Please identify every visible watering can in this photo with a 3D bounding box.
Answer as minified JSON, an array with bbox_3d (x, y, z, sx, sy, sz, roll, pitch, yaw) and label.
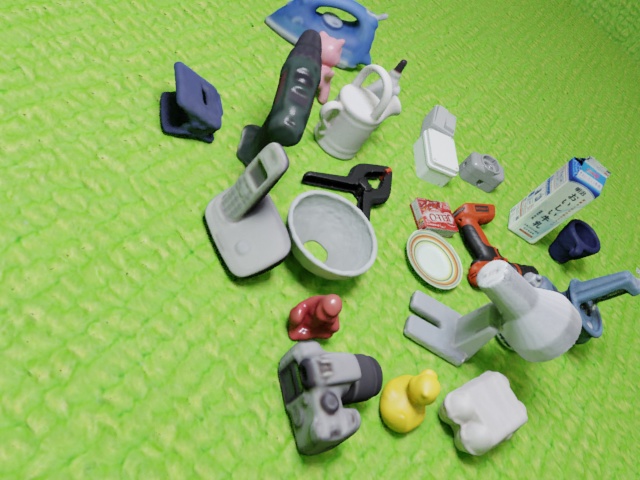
[{"bbox_3d":[0.080,-0.256,1.111,0.101,0.193,0.173,49,46,7],"label":"watering can"}]

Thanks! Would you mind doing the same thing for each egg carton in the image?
[{"bbox_3d":[0.264,0.279,0.925,0.151,0.069,0.107,-15,67,-40],"label":"egg carton"}]

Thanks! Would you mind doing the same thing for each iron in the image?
[{"bbox_3d":[0.020,-0.494,1.285,0.259,0.141,0.118,14,51,-25],"label":"iron"}]

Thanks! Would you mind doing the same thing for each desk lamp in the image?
[{"bbox_3d":[0.284,0.128,0.949,0.203,0.213,0.118,30,46,-11],"label":"desk lamp"}]

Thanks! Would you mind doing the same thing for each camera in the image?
[{"bbox_3d":[0.029,0.209,0.798,0.137,0.100,0.143,2,57,-32],"label":"camera"}]

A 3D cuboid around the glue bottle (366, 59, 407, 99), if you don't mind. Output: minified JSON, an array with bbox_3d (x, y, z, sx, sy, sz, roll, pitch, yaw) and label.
[{"bbox_3d":[0.131,-0.311,1.200,0.078,0.173,0.037,30,46,-11],"label":"glue bottle"}]

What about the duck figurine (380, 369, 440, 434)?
[{"bbox_3d":[0.143,0.237,0.864,0.077,0.086,0.105,43,45,2],"label":"duck figurine"}]

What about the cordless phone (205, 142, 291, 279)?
[{"bbox_3d":[-0.087,-0.042,0.848,0.094,0.184,0.147,-15,67,-40],"label":"cordless phone"}]

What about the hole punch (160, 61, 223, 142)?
[{"bbox_3d":[-0.211,-0.237,0.975,0.101,0.091,0.108,7,55,-30],"label":"hole punch"}]

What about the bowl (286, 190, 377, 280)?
[{"bbox_3d":[0.009,0.003,0.955,0.168,0.074,0.167,18,50,-22],"label":"bowl"}]

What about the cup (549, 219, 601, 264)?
[{"bbox_3d":[0.568,0.019,1.302,0.091,0.094,0.118,43,45,1],"label":"cup"}]

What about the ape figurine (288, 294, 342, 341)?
[{"bbox_3d":[0.001,0.111,0.858,0.078,0.092,0.076,36,45,-6],"label":"ape figurine"}]

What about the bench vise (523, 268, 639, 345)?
[{"bbox_3d":[0.496,0.116,1.094,0.208,0.219,0.121,13,51,-25],"label":"bench vise"}]

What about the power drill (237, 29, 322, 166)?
[{"bbox_3d":[-0.065,-0.224,0.980,0.076,0.208,0.229,21,49,-19],"label":"power drill"}]

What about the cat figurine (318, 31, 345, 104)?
[{"bbox_3d":[0.012,-0.373,1.207,0.067,0.117,0.127,16,51,-23],"label":"cat figurine"}]
